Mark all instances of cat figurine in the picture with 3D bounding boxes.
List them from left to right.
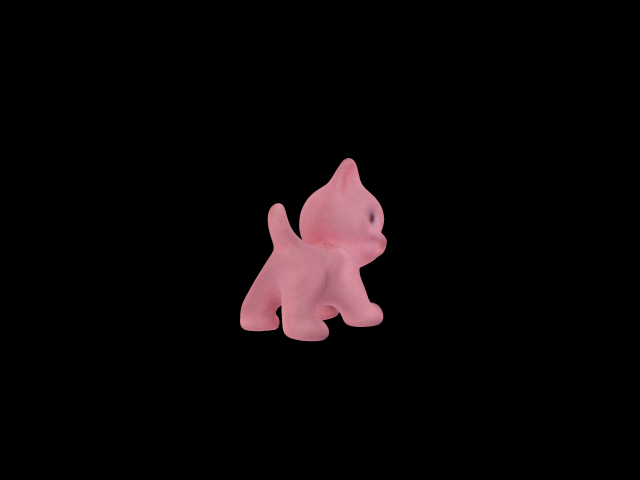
[{"bbox_3d":[0.004,0.001,0.400,0.067,0.118,0.128,1,2,35],"label":"cat figurine"}]
